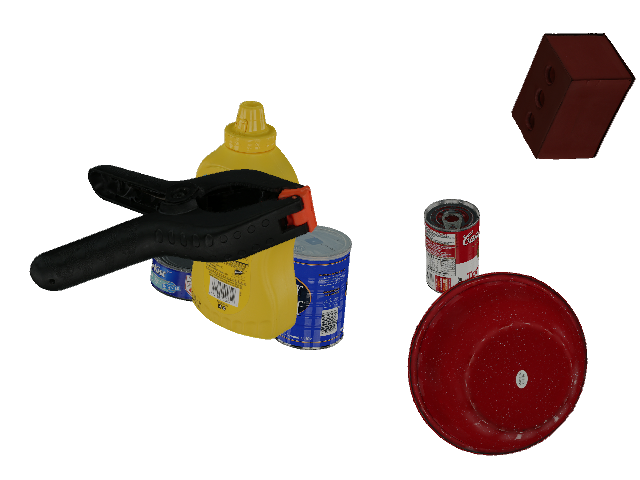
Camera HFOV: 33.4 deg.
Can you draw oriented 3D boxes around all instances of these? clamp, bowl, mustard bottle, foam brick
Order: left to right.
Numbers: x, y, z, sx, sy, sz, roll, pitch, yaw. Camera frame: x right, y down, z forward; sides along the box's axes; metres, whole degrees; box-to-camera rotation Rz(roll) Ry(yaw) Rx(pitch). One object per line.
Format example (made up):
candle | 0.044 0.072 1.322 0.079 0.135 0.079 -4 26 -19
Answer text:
clamp | -0.091 -0.008 0.654 0.172 0.039 0.120 0 41 22
mustard bottle | -0.060 -0.020 0.867 0.096 0.192 0.058 23 32 33
bowl | 0.158 0.110 0.895 0.162 0.162 0.055 0 6 -9
foam brick | 0.179 -0.103 0.766 0.051 0.053 0.078 -5 -41 -18

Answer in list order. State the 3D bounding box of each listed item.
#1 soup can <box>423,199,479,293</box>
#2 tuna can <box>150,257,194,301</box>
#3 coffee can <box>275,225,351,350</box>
soup can | 0.163 0.009 1.326 0.068 0.102 0.068 -4 35 2
tuna can | -0.128 0.031 1.073 0.086 0.034 0.086 8 18 -3
coffee can | -0.014 0.063 1.449 0.103 0.140 0.103 3 24 -2
